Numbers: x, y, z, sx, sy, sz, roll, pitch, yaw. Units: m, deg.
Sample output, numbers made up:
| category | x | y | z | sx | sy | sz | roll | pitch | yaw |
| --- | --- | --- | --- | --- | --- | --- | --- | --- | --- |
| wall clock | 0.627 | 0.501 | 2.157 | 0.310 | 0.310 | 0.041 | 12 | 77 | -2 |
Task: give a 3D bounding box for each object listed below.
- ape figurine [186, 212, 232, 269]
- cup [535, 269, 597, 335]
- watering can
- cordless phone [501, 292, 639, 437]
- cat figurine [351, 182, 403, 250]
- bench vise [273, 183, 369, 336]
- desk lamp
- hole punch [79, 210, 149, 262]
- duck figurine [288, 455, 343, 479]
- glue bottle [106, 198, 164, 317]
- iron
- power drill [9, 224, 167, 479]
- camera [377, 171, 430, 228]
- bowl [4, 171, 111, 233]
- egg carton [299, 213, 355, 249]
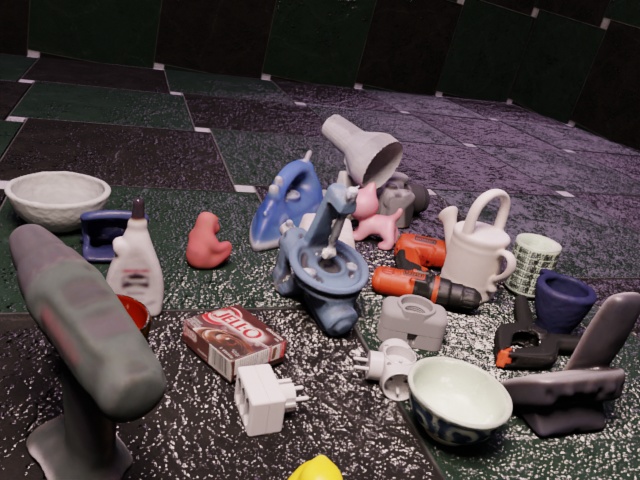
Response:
| category | x | y | z | sx | sy | sz | roll | pitch | yaw |
| --- | --- | --- | --- | --- | --- | --- | --- | --- | --- |
| ape figurine | -0.188 | -0.003 | 0.952 | 0.077 | 0.092 | 0.076 | 25 | 28 | 31 |
| cup | 0.377 | 0.107 | 0.925 | 0.092 | 0.095 | 0.117 | 4 | 24 | -12 |
| watering can | 0.272 | -0.001 | 1.001 | 0.172 | 0.194 | 0.101 | 25 | 28 | 30 |
| cordless phone | 0.315 | 0.142 | 0.710 | 0.148 | 0.185 | 0.094 | -2 | 26 | -24 |
| cat figurine | 0.105 | -0.054 | 1.150 | 0.127 | 0.118 | 0.067 | 17 | 25 | 17 |
| bench vise | -0.010 | 0.006 | 0.845 | 0.206 | 0.220 | 0.122 | 28 | 29 | 35 |
| desk lamp | 0.061 | -0.148 | 1.223 | 0.202 | 0.213 | 0.118 | 27 | 29 | 34 |
| hole punch | -0.337 | -0.021 | 0.937 | 0.109 | 0.091 | 0.101 | 0 | 26 | -21 |
| duck figurine | -0.003 | 0.231 | 0.510 | 0.077 | 0.086 | 0.104 | 7 | 24 | -7 |
| glue bottle | -0.247 | 0.025 | 0.767 | 0.078 | 0.173 | 0.037 | -2 | 26 | -25 |
| iron | -0.066 | -0.085 | 1.122 | 0.118 | 0.141 | 0.259 | 15 | 24 | 12 |
| power drill | -0.225 | 0.117 | 0.527 | 0.228 | 0.208 | 0.076 | 28 | 30 | 35 |
| camera | 0.186 | -0.098 | 1.301 | 0.137 | 0.101 | 0.143 | 1 | 25 | -19 |
| bowl | -0.451 | -0.059 | 0.995 | 0.167 | 0.075 | 0.167 | 8 | 24 | -3 |
| egg carton | 0.010 | 0.004 | 1.043 | 0.107 | 0.069 | 0.150 | 7 | 24 | -6 |
